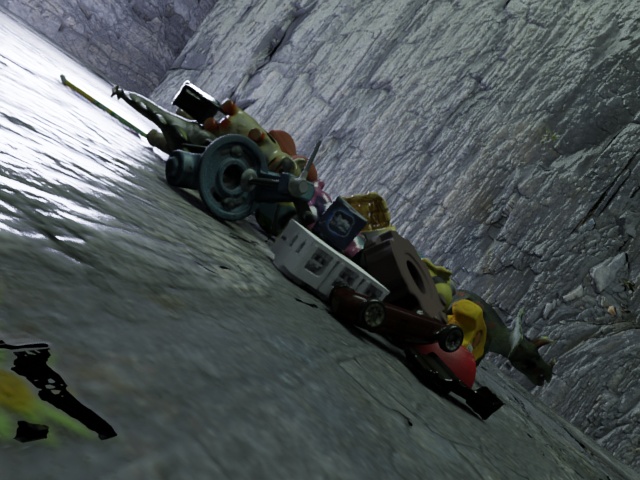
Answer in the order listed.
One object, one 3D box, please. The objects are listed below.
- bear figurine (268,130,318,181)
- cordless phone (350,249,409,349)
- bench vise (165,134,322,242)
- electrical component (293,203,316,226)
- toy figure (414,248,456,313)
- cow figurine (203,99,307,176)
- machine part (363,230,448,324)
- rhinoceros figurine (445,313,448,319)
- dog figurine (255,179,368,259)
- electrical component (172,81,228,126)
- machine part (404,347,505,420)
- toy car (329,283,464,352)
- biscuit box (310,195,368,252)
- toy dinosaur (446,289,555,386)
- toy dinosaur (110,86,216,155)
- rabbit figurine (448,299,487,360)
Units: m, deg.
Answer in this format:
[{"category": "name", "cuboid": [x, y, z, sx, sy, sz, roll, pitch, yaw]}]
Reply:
[{"category": "bear figurine", "cuboid": [-0.083, -0.150, 1.149, 0.120, 0.132, 0.196, 56, 6, -46]}, {"category": "cordless phone", "cuboid": [0.109, 0.115, 0.898, 0.146, 0.089, 0.184, 36, 13, -47]}, {"category": "bench vise", "cuboid": [-0.089, -0.078, 0.771, 0.241, 0.129, 0.223, 11, -9, 44]}, {"category": "electrical component", "cuboid": [-0.030, -0.057, 0.902, 0.094, 0.021, 0.063, -138, -155, -80]}, {"category": "toy figure", "cuboid": [0.172, 0.070, 0.998, 0.180, 0.089, 0.082, 45, -16, 34]}, {"category": "cow figurine", "cuboid": [-0.104, -0.152, 0.947, 0.195, 0.085, 0.127, 45, 9, 28]}, {"category": "machine part", "cuboid": [0.138, 0.067, 0.860, 0.179, 0.056, 0.179, 46, 25, -29]}, {"category": "rhinoceros figurine", "cuboid": [0.162, 0.117, 1.052, 0.191, 0.073, 0.112, 25, 40, 27]}, {"category": "dog figurine", "cuboid": [-0.002, -0.003, 1.019, 0.191, 0.108, 0.219, -14, 61, -38]}, {"category": "electrical component", "cuboid": [-0.211, -0.242, 0.999, 0.119, 0.047, 0.075, 33, 13, -23]}, {"category": "machine part", "cuboid": [0.173, 0.185, 0.697, 0.139, 0.039, 0.084, 34, -2, -20]}, {"category": "toy car", "cuboid": [0.101, 0.108, 0.708, 0.202, 0.053, 0.089, 22, -4, -30]}, {"category": "biscuit box", "cuboid": [0.027, -0.021, 0.865, 0.059, 0.063, 0.202, 41, -2, 0]}, {"category": "toy dinosaur", "cuboid": [0.338, 0.187, 1.235, 0.405, 0.192, 0.131, 40, 2, 43]}, {"category": "toy dinosaur", "cuboid": [-0.233, -0.172, 1.020, 0.199, 0.105, 0.470, 39, 4, 37]}, {"category": "rabbit figurine", "cuboid": [0.250, 0.180, 1.108, 0.173, 0.122, 0.162, 15, -13, 34]}]
